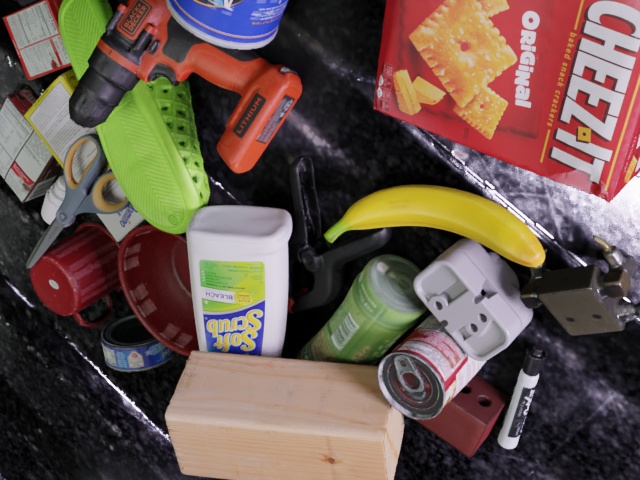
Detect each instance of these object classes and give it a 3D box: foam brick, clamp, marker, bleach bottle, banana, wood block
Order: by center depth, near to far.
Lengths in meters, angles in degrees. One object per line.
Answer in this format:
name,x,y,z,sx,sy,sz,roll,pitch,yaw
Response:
banana,0.103,-0.015,0.924,0.198,0.069,0.037,6,157,27
marker,0.186,0.144,0.981,0.020,0.020,0.121,27,129,24
foam brick,0.129,0.157,1.012,0.078,0.052,0.051,32,131,18
wood block,-0.030,0.174,1.017,0.206,0.090,0.091,4,131,14
clamp,-0.007,0.001,1.040,0.120,0.039,0.172,51,135,17
bleach bottle,-0.073,0.088,1.070,0.102,0.068,0.251,4,122,11

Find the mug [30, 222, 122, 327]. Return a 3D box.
mug,-0.281,0.048,1.255,0.093,0.081,0.117,0,114,39

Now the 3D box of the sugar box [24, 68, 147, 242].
sugar box,-0.239,-0.094,1.165,0.094,0.048,0.176,-34,95,43

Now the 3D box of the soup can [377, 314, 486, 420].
soup can,0.107,0.107,0.965,0.069,0.102,0.068,19,126,29

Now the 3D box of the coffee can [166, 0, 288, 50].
coffee can,-0.062,-0.246,0.892,0.103,0.102,0.140,40,133,13

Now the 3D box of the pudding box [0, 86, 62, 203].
pudding box,-0.342,-0.109,1.243,0.090,0.039,0.114,51,133,5

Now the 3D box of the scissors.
scissors,-0.259,-0.023,1.160,0.096,0.016,0.202,32,121,11

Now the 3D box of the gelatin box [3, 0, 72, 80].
gelatin box,-0.292,-0.218,1.145,0.089,0.030,0.073,-8,108,42

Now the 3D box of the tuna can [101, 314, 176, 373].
tuna can,-0.209,0.117,1.236,0.086,0.086,0.034,11,119,34

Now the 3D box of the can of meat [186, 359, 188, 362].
can of meat,-0.094,0.160,1.190,0.102,0.057,0.084,-9,106,41

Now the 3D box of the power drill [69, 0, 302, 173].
power drill,-0.126,-0.144,0.989,0.188,0.057,0.184,37,101,10

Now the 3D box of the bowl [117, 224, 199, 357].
bowl,-0.144,0.046,1.163,0.162,0.055,0.162,19,126,29

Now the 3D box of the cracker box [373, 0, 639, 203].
cracker box,0.151,-0.144,0.804,0.214,0.072,0.164,25,129,24
